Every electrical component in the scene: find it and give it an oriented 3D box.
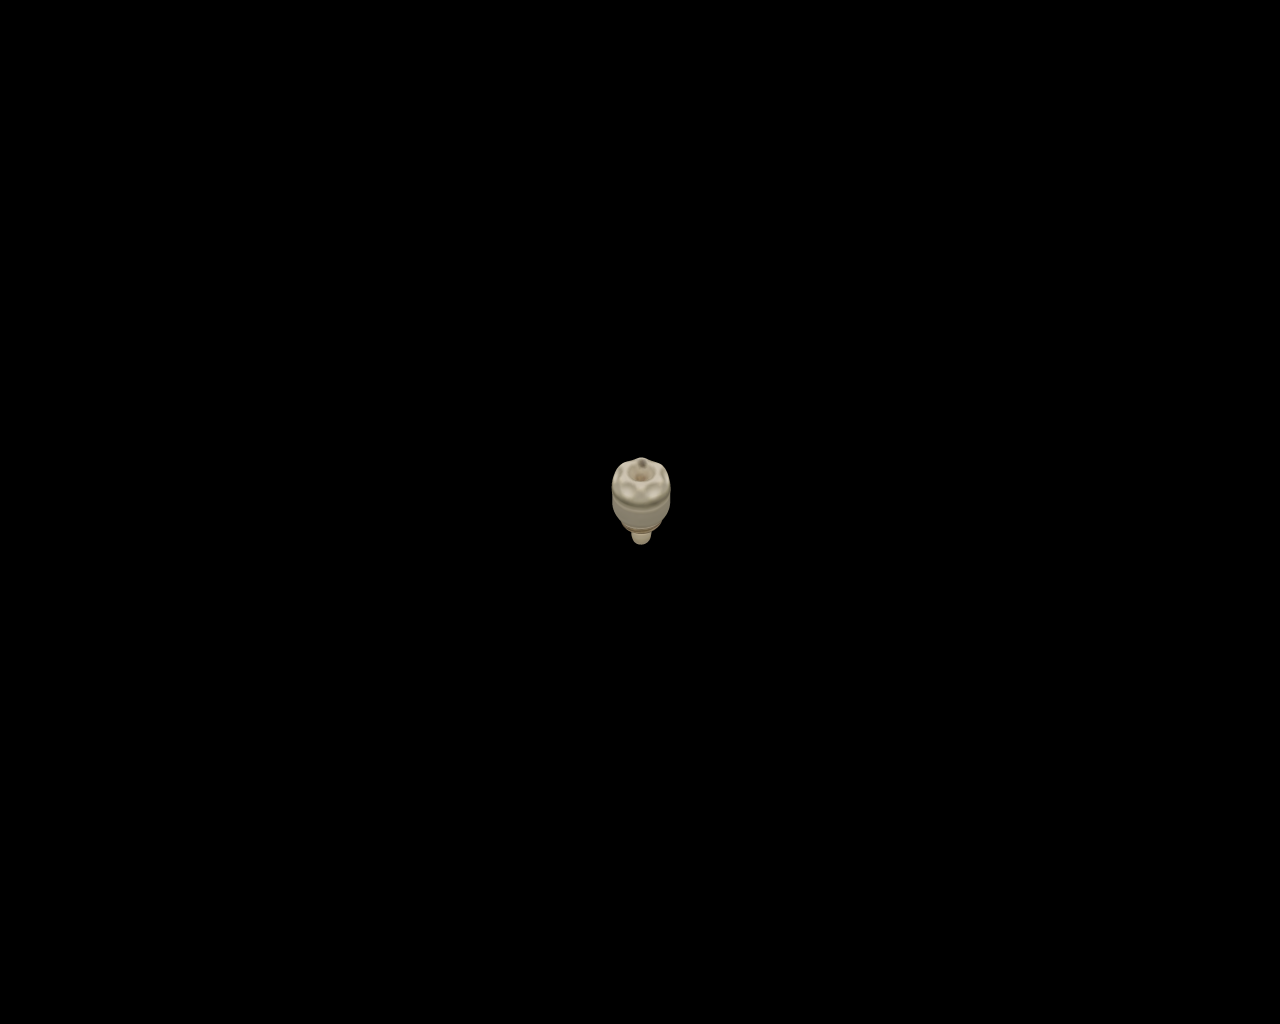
[{"bbox_3d":[0.001,-0.003,0.650,0.035,0.035,0.061,0,-44,0],"label":"electrical component"}]
